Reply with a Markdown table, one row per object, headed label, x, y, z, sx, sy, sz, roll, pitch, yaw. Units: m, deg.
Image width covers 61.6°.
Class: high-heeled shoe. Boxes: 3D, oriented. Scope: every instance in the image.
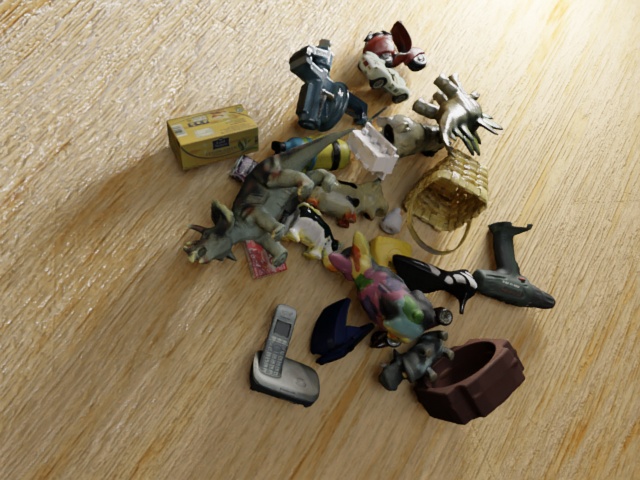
| label | x | y | z | sx | sy | sz | roll | pitch | yaw |
| --- | --- | --- | --- | --- | --- | --- | --- | --- | --- |
| high-heeled shoe | 0.269 | 0.068 | 1.235 | 0.248 | 0.086 | 0.145 | 39 | 42 | -18 |

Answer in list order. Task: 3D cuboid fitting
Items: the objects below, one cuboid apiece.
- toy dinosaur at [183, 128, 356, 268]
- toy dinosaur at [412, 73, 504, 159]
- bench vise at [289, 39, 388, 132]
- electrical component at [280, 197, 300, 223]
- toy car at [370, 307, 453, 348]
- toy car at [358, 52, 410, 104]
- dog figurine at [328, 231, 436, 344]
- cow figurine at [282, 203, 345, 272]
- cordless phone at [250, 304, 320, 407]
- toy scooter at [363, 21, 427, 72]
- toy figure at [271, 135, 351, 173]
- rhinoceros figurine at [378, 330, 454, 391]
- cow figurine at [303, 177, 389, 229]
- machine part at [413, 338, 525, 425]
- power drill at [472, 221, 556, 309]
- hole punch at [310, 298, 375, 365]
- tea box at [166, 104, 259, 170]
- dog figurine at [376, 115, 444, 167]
| label | x | y | z | sx | sy | sz | roll | pitch | yaw |
| --- | --- | --- | --- | --- | --- | --- | --- | --- | --- |
| toy dinosaur | -0.105 | -0.091 | 1.085 | 0.192 | 0.131 | 0.405 | 30 | 75 | 22 |
| toy dinosaur | 0.325 | -0.290 | 1.257 | 0.198 | 0.105 | 0.471 | 42 | 37 | 7 |
| bench vise | 0.032 | -0.336 | 1.240 | 0.240 | 0.129 | 0.223 | 20 | 61 | -36 |
| electrical component | -0.074 | -0.082 | 1.176 | 0.063 | 0.021 | 0.094 | 40 | 66 | -46 |
| toy car | 0.201 | 0.194 | 1.198 | 0.202 | 0.089 | 0.053 | -16 | 87 | -21 |
| toy car | 0.156 | -0.382 | 1.276 | 0.201 | 0.056 | 0.073 | 8 | 49 | -55 |
| dog figurine | 0.117 | 0.091 | 1.093 | 0.108 | 0.192 | 0.219 | -41 | 104 | -7 |
| cow figurine | -0.003 | -0.003 | 1.170 | 0.167 | 0.068 | 0.098 | 38 | 72 | -26 |
| cordless phone | -0.059 | 0.234 | 1.101 | 0.146 | 0.089 | 0.184 | 22 | 68 | -14 |
| toy scooter | 0.178 | -0.486 | 1.342 | 0.184 | 0.075 | 0.135 | -10 | 82 | -25 |
| toy figure | -0.017 | -0.187 | 1.193 | 0.180 | 0.089 | 0.082 | -3 | 121 | -33 |
| rhinoceros figurine | 0.208 | 0.260 | 1.175 | 0.190 | 0.112 | 0.073 | -30 | 111 | -34 |
| cow figurine | 0.064 | -0.096 | 1.215 | 0.195 | 0.085 | 0.127 | 18 | 74 | -11 |
| machine part | 0.320 | 0.300 | 1.156 | 0.201 | 0.201 | 0.087 | -31 | 93 | -23 |
| power drill | 0.487 | 0.062 | 1.341 | 0.232 | 0.086 | 0.207 | 7 | 84 | -16 |
| hole punch | 0.033 | 0.190 | 1.119 | 0.092 | 0.142 | 0.116 | 52 | 54 | -5 |
| tea box | -0.223 | -0.217 | 1.123 | 0.170 | 0.068 | 0.098 | -17 | 51 | -22 |
| dog figurine | 0.231 | -0.248 | 1.263 | 0.191 | 0.172 | 0.121 | -15 | 95 | -15 |
